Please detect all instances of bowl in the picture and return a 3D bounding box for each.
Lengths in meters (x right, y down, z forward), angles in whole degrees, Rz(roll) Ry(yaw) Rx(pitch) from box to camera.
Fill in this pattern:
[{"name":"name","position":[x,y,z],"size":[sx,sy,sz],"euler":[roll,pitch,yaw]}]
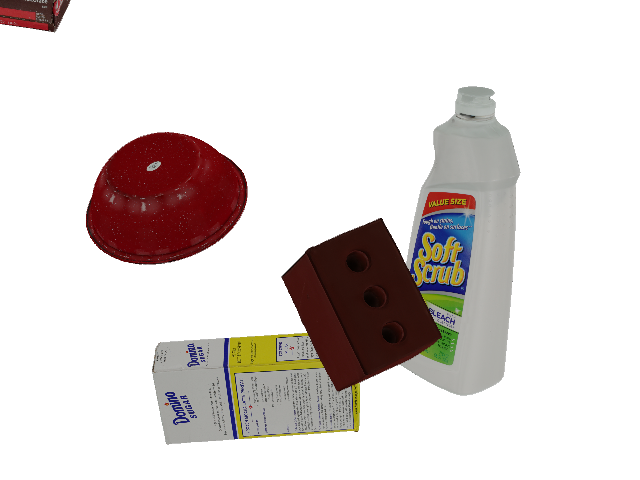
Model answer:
[{"name":"bowl","position":[-0.154,-0.053,1.021],"size":[0.162,0.162,0.055],"euler":[0,-43,11]}]

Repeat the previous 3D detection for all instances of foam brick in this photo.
[{"name":"foam brick","position":[0.022,0.038,0.605],"size":[0.052,0.078,0.051],"euler":[-23,-9,-25]}]

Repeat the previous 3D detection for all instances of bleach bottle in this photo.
[{"name":"bleach bottle","position":[0.113,-0.003,0.878],"size":[0.067,0.251,0.103],"euler":[-17,29,-35]}]

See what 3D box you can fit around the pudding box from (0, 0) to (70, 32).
[{"name":"pudding box","position":[-0.250,-0.217,0.876],"size":[0.090,0.039,0.113],"euler":[8,36,-4]}]

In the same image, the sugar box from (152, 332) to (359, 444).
[{"name":"sugar box","position":[-0.054,0.129,0.939],"size":[0.176,0.093,0.048],"euler":[-2,36,1]}]
